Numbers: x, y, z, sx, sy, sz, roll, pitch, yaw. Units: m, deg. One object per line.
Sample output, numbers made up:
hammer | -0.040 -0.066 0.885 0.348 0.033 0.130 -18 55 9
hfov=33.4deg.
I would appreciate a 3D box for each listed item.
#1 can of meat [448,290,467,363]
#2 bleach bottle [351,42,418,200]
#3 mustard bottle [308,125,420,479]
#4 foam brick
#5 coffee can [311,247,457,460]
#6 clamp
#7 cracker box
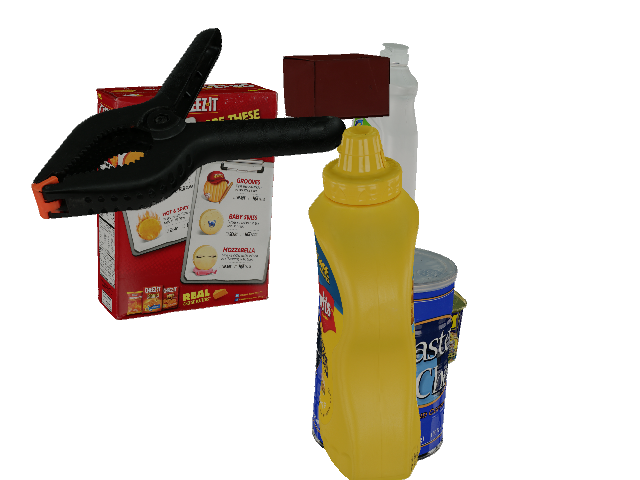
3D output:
can of meat | 0.124 0.111 1.308 0.101 0.084 0.057 -10 30 -26
bleach bottle | 0.068 -0.085 1.158 0.067 0.251 0.103 -5 24 -31
mustard bottle | 0.025 0.030 0.581 0.058 0.192 0.096 -4 27 -3
foam brick | 0.014 -0.131 0.906 0.078 0.051 0.053 -7 16 -30
coffee can | 0.047 0.083 0.810 0.103 0.140 0.103 2 16 -1
clamp | -0.098 -0.069 0.741 0.165 0.036 0.209 33 55 32
cracker box | -0.131 -0.041 1.035 0.163 0.214 0.072 -7 19 -29
